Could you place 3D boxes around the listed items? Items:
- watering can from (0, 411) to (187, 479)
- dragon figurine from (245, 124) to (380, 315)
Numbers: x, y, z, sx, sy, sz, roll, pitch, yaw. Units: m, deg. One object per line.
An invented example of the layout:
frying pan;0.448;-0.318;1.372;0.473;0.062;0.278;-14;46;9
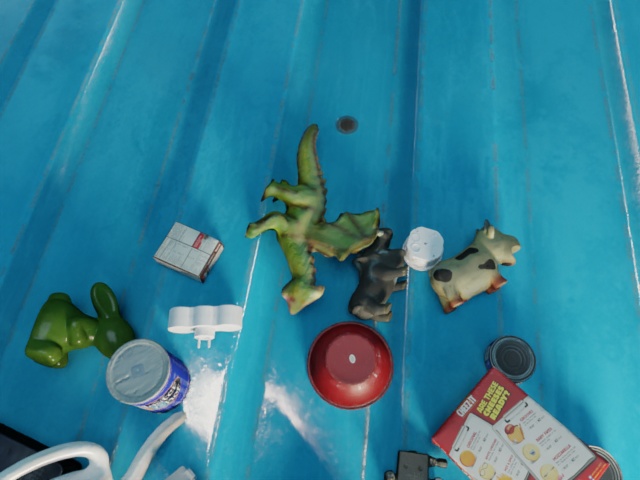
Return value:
watering can;-0.352;0.418;0.796;0.103;0.349;0.225;-12;88;51
dragon figurine;0.003;-0.052;1.028;0.243;0.120;0.417;20;68;12
